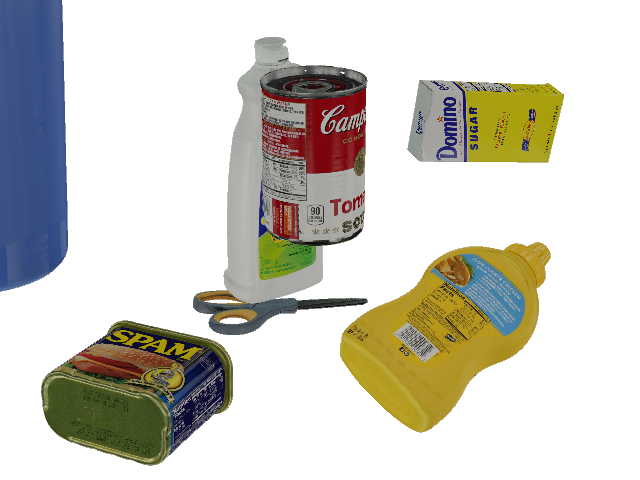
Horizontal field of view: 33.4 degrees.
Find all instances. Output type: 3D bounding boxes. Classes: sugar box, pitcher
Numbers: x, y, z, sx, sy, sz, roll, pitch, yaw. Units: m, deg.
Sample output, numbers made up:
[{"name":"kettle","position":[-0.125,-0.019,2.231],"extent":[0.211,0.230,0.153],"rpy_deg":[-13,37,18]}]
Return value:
[{"name":"sugar box","position":[0.199,-0.142,1.289],"extent":[0.176,0.093,0.048],"rpy_deg":[-3,28,-20]},{"name":"pitcher","position":[-0.230,-0.089,0.671],"extent":[0.149,0.243,0.145],"rpy_deg":[-4,27,-11]}]

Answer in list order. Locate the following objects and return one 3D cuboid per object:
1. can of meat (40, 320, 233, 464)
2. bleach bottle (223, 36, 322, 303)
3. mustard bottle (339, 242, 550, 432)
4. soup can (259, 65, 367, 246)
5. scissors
[{"name":"can of meat","position":[-0.123,0.101,0.715],"extent":[0.102,0.057,0.083],"rpy_deg":[11,22,21]},{"name":"bleach bottle","position":[-0.050,-0.069,1.035],"extent":[0.102,0.251,0.068],"rpy_deg":[-16,29,-26]},{"name":"mustard bottle","position":[0.113,0.058,0.834],"extent":[0.191,0.096,0.058],"rpy_deg":[-36,-27,-25]},{"name":"soup can","position":[-0.004,-0.055,0.691],"extent":[0.068,0.102,0.068],"rpy_deg":[0,23,0]},{"name":"scissors","position":[-0.043,0.082,1.195],"extent":[0.201,0.016,0.096],"rpy_deg":[4,24,-5]}]
